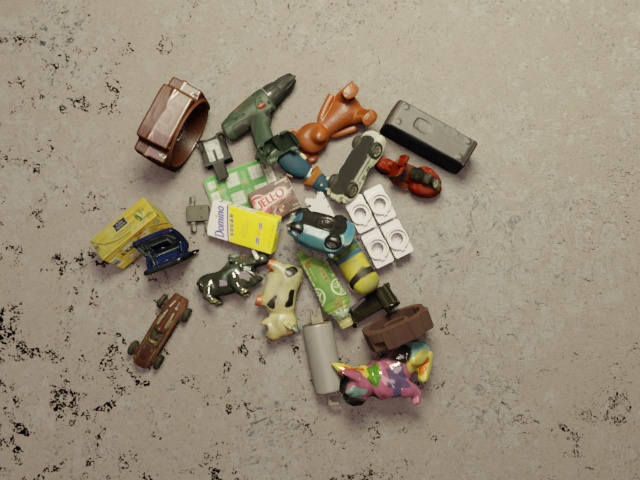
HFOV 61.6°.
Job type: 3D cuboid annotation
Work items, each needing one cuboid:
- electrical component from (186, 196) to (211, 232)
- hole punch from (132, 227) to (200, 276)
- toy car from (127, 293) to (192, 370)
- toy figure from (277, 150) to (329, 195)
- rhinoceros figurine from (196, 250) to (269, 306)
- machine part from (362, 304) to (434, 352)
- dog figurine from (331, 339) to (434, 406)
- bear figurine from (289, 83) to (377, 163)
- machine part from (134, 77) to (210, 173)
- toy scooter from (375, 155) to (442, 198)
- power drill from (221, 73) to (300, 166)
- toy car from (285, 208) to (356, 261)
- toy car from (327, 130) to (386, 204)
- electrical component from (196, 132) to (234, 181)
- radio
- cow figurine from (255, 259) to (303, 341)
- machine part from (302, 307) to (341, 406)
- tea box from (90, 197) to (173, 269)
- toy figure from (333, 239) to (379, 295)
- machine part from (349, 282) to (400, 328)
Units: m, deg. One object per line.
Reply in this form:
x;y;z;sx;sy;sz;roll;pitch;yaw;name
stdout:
-0.309;-0.067;1.374;0.063;0.021;0.094;-6;83;-1;electrical component
-0.385;0.025;1.320;0.142;0.116;0.092;-24;92;1;hole punch
-0.399;0.227;1.340;0.089;0.053;0.202;31;88;5;toy car
-0.035;-0.173;1.360;0.154;0.064;0.058;34;46;-14;toy figure
-0.213;0.092;1.344;0.190;0.073;0.112;-25;76;0;rhinoceros figurine
0.186;0.211;1.287;0.179;0.179;0.056;-23;90;-2;machine part
0.143;0.307;1.279;0.219;0.108;0.191;18;88;-17;dog figurine
0.023;-0.286;1.340;0.196;0.132;0.120;-40;108;-9;bear figurine
-0.350;-0.272;1.299;0.087;0.201;0.201;29;86;-1;machine part
0.225;-0.164;1.328;0.184;0.135;0.075;25;85;0;toy scooter
-0.126;-0.297;1.330;0.232;0.086;0.207;-32;61;4;power drill
-0.003;-0.004;1.266;0.162;0.109;0.102;13;126;3;toy car
0.090;-0.180;1.336;0.074;0.056;0.201;30;88;34;toy car
-0.261;-0.208;1.371;0.075;0.048;0.119;-24;87;-2;electrical component
0.267;-0.254;1.335;0.230;0.131;0.073;28;88;2;radio
-0.094;0.154;1.333;0.127;0.085;0.195;16;85;7;cow figurine
0.007;0.287;1.325;0.079;0.079;0.243;-11;88;-1;machine part
-0.462;-0.015;1.326;0.169;0.098;0.068;-40;70;-4;tea box
0.077;0.054;1.334;0.082;0.089;0.180;-30;88;4;toy figure
0.127;0.166;1.342;0.139;0.039;0.084;-30;54;5;machine part
